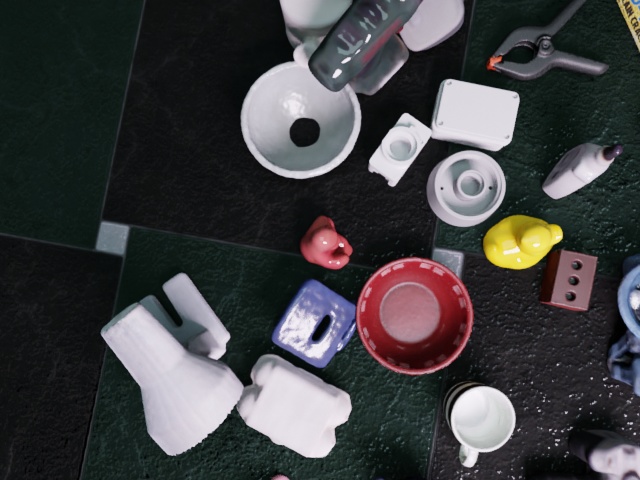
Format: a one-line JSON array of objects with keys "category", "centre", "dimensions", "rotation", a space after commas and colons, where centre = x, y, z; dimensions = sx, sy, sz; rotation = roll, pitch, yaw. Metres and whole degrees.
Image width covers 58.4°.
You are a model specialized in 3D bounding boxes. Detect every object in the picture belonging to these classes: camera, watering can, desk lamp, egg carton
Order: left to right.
[{"category": "desk lamp", "centre": [-0.189, 0.151, 0.740], "dimensions": [0.118, 0.213, 0.203], "rotation": [-37, 86, 0]}, {"category": "egg carton", "centre": [-0.037, 0.233, 0.802], "dimensions": [0.150, 0.069, 0.107], "rotation": [26, 88, 4]}, {"category": "watering can", "centre": [-0.003, -0.321, 0.773], "dimensions": [0.101, 0.194, 0.173], "rotation": [-15, 86, 1]}, {"category": "camera", "centre": [0.356, 0.337, 0.766], "dimensions": [0.136, 0.101, 0.143], "rotation": [2, 86, 2]}]

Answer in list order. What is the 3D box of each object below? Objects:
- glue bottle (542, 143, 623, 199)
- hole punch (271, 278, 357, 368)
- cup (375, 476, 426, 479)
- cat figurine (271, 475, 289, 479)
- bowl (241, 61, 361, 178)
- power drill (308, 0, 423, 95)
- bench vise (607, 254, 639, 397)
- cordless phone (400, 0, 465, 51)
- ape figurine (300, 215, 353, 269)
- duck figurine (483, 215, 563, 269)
[{"category": "glue bottle", "centre": [0.353, -0.100, 0.757], "dimensions": [0.037, 0.173, 0.078], "rotation": [38, 89, 4]}, {"category": "hole punch", "centre": [-0.003, 0.114, 0.797], "dimensions": [0.101, 0.091, 0.109], "rotation": [32, 88, 4]}, {"category": "cup", "centre": [0.119, 0.353, 0.776], "dimensions": [0.117, 0.095, 0.092], "rotation": [38, 88, 4]}, {"category": "cat figurine", "centre": [-0.040, 0.393, 0.767], "dimensions": [0.128, 0.118, 0.067], "rotation": [42, 89, 4]}, {"category": "bowl", "centre": [-0.026, -0.165, 0.824], "dimensions": [0.167, 0.075, 0.167], "rotation": [0, 86, 2]}, {"category": "power drill", "centre": [0.079, -0.281, 0.761], "dimensions": [0.075, 0.208, 0.230], "rotation": [42, 89, 4]}, {"category": "bench vise", "centre": [0.452, 0.118, 0.717], "dimensions": [0.121, 0.220, 0.207], "rotation": [-13, 86, 1]}, {"category": "cordless phone", "centre": [0.146, -0.357, 0.775], "dimensions": [0.094, 0.185, 0.147], "rotation": [-24, 86, 1]}, {"category": "ape figurine", "centre": [0.007, 0.003, 0.803], "dimensions": [0.076, 0.092, 0.078], "rotation": [-5, 86, 2]}, {"category": "duck figurine", "centre": [0.284, 0.001, 0.797], "dimensions": [0.104, 0.086, 0.077], "rotation": [-14, 86, 1]}]
